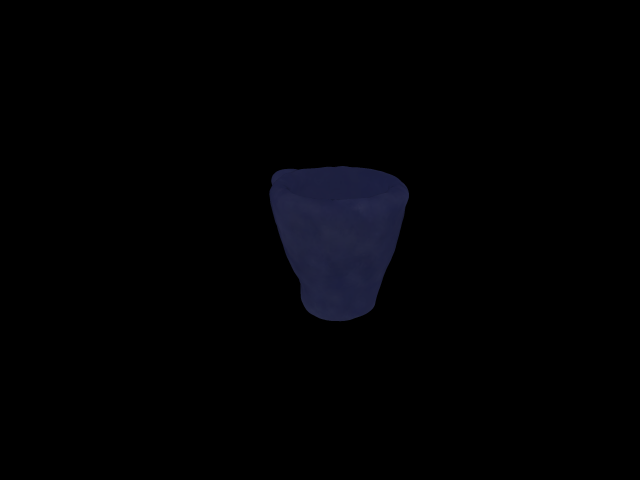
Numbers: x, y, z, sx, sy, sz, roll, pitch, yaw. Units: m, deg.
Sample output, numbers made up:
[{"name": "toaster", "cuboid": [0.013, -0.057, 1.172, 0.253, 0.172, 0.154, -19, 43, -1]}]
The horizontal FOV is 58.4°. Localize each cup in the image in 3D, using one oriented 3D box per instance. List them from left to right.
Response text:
[{"name": "cup", "cuboid": [0.004, 0.001, 0.400, 0.092, 0.095, 0.117, -17, 27, -37]}]
